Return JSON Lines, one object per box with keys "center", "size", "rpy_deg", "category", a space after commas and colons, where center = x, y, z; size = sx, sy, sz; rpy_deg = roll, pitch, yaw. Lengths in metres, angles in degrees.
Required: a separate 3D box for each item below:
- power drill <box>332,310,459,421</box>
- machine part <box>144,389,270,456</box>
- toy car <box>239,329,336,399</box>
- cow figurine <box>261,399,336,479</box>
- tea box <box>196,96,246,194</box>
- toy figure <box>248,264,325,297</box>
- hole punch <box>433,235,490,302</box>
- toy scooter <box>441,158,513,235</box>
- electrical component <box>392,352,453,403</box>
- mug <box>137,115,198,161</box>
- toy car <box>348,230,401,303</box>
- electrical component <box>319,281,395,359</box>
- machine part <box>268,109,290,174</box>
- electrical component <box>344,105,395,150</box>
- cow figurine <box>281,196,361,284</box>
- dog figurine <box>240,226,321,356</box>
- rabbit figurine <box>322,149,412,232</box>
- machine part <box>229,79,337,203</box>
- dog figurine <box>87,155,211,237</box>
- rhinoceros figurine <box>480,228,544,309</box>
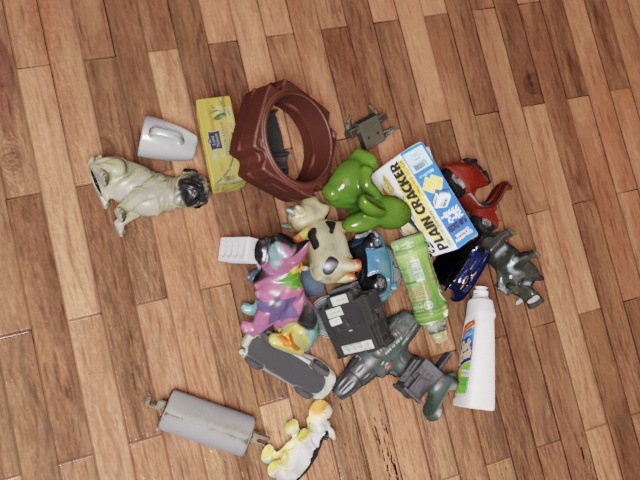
{"center": [0.163, 0.277, 1.096], "size": [0.207, 0.086, 0.232], "rpy_deg": [37, 75, 2], "category": "power drill"}
{"center": [-0.211, 0.341, 1.005], "size": [0.243, 0.079, 0.079], "rpy_deg": [21, 79, -9], "category": "machine part"}
{"center": [-0.064, 0.242, 1.055], "size": [0.202, 0.056, 0.073], "rpy_deg": [32, 97, -5], "category": "toy car"}
{"center": [-0.026, 0.393, 1.037], "size": [0.167, 0.068, 0.098], "rpy_deg": [-44, 123, -11], "category": "cow figurine"}
{"center": [-0.196, -0.185, 1.062], "size": [0.068, 0.098, 0.169], "rpy_deg": [-12, 84, -14], "category": "tea box"}
{"center": [-0.067, 0.081, 1.078], "size": [0.154, 0.058, 0.064], "rpy_deg": [9, 76, -6], "category": "toy figure"}
{"center": [0.302, 0.067, 1.130], "size": [0.092, 0.116, 0.142], "rpy_deg": [42, 77, -13], "category": "hole punch"}
{"center": [0.350, -0.112, 1.179], "size": [0.135, 0.075, 0.184], "rpy_deg": [-40, 95, -14], "category": "toy scooter"}
{"center": [0.200, 0.251, 1.029], "size": [0.048, 0.075, 0.119], "rpy_deg": [41, 79, -1], "category": "electrical component"}
{"center": [-0.292, -0.195, 1.043], "size": [0.107, 0.109, 0.080], "rpy_deg": [11, 78, -23], "category": "mug"}
{"center": [0.113, 0.065, 1.102], "size": [0.103, 0.109, 0.161], "rpy_deg": [12, 68, -34], "category": "toy car"}
{"center": [0.066, 0.149, 1.028], "size": [0.058, 0.115, 0.134], "rpy_deg": [-22, 92, -58], "category": "electrical component"}
{"center": [-0.107, -0.202, 1.114], "size": [0.084, 0.039, 0.138], "rpy_deg": [-5, 86, -7], "category": "machine part"}
{"center": [0.104, -0.242, 1.161], "size": [0.102, 0.045, 0.078], "rpy_deg": [-35, 120, -11], "category": "electrical component"}
{"center": [-0.002, -0.003, 1.072], "size": [0.127, 0.085, 0.195], "rpy_deg": [-4, 59, -19], "category": "cow figurine"}
{"center": [-0.053, 0.086, 0.995], "size": [0.191, 0.108, 0.219], "rpy_deg": [26, 110, -11], "category": "dog figurine"}
{"center": [0.100, -0.082, 1.052], "size": [0.170, 0.121, 0.159], "rpy_deg": [33, 33, 11], "category": "rabbit figurine"}
{"center": [-0.064, -0.189, 1.043], "size": [0.201, 0.087, 0.201], "rpy_deg": [27, 65, -41], "category": "machine part"}
{"center": [-0.327, -0.115, 1.037], "size": [0.190, 0.121, 0.172], "rpy_deg": [-28, 93, -28], "category": "dog figurine"}
{"center": [0.422, 0.063, 1.173], "size": [0.112, 0.073, 0.190], "rpy_deg": [-41, 92, -15], "category": "rhinoceros figurine"}
